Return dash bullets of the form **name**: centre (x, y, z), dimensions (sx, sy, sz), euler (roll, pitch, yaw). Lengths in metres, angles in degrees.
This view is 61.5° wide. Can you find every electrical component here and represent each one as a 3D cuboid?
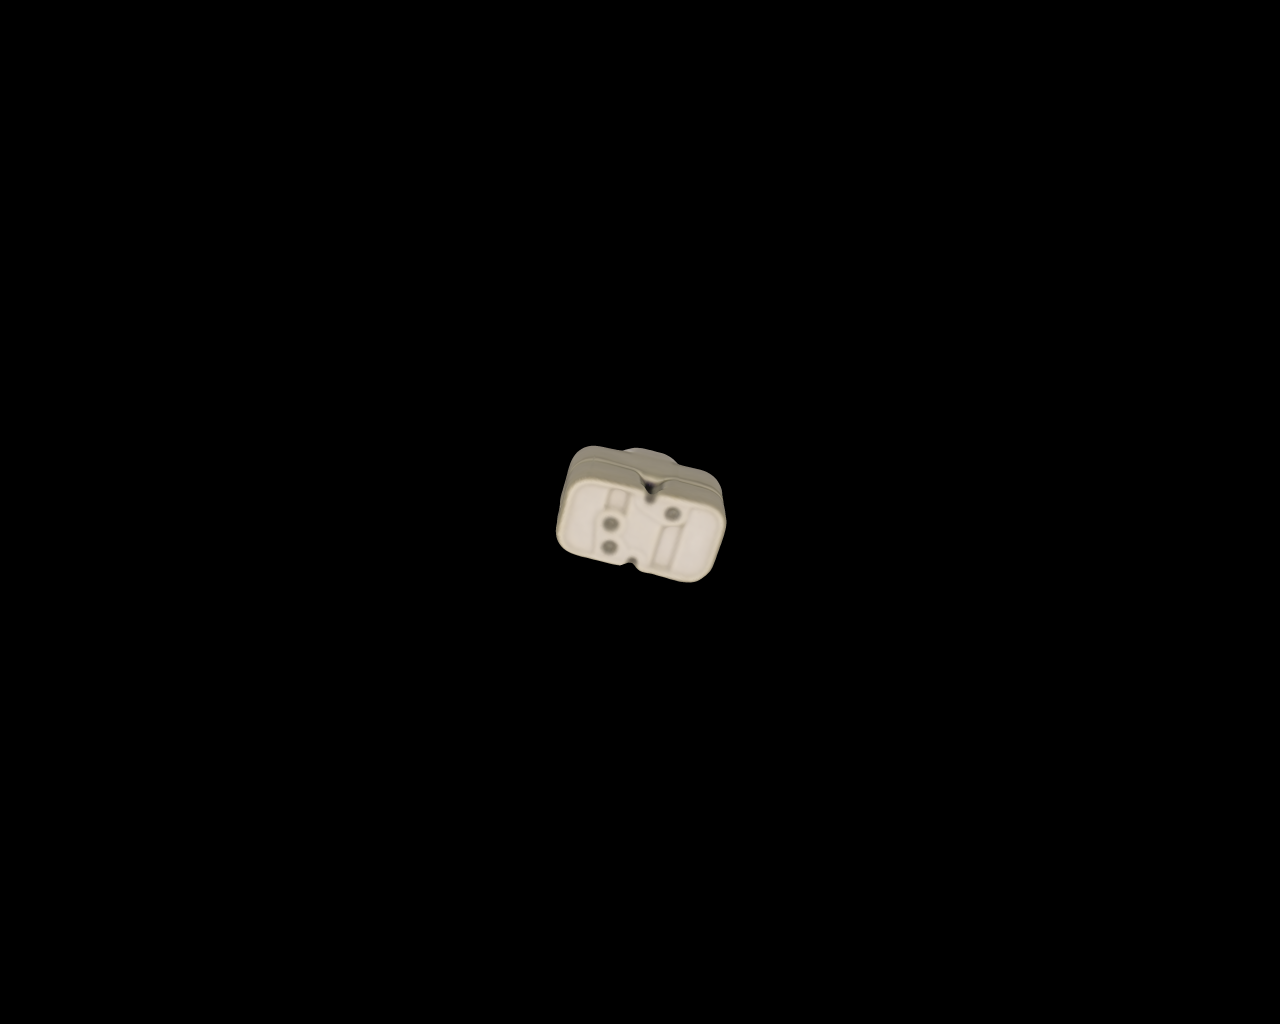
- **electrical component**: centre (0.001, -0.003, 0.650), dimensions (0.095, 0.053, 0.059), euler (14, 26, -7)
